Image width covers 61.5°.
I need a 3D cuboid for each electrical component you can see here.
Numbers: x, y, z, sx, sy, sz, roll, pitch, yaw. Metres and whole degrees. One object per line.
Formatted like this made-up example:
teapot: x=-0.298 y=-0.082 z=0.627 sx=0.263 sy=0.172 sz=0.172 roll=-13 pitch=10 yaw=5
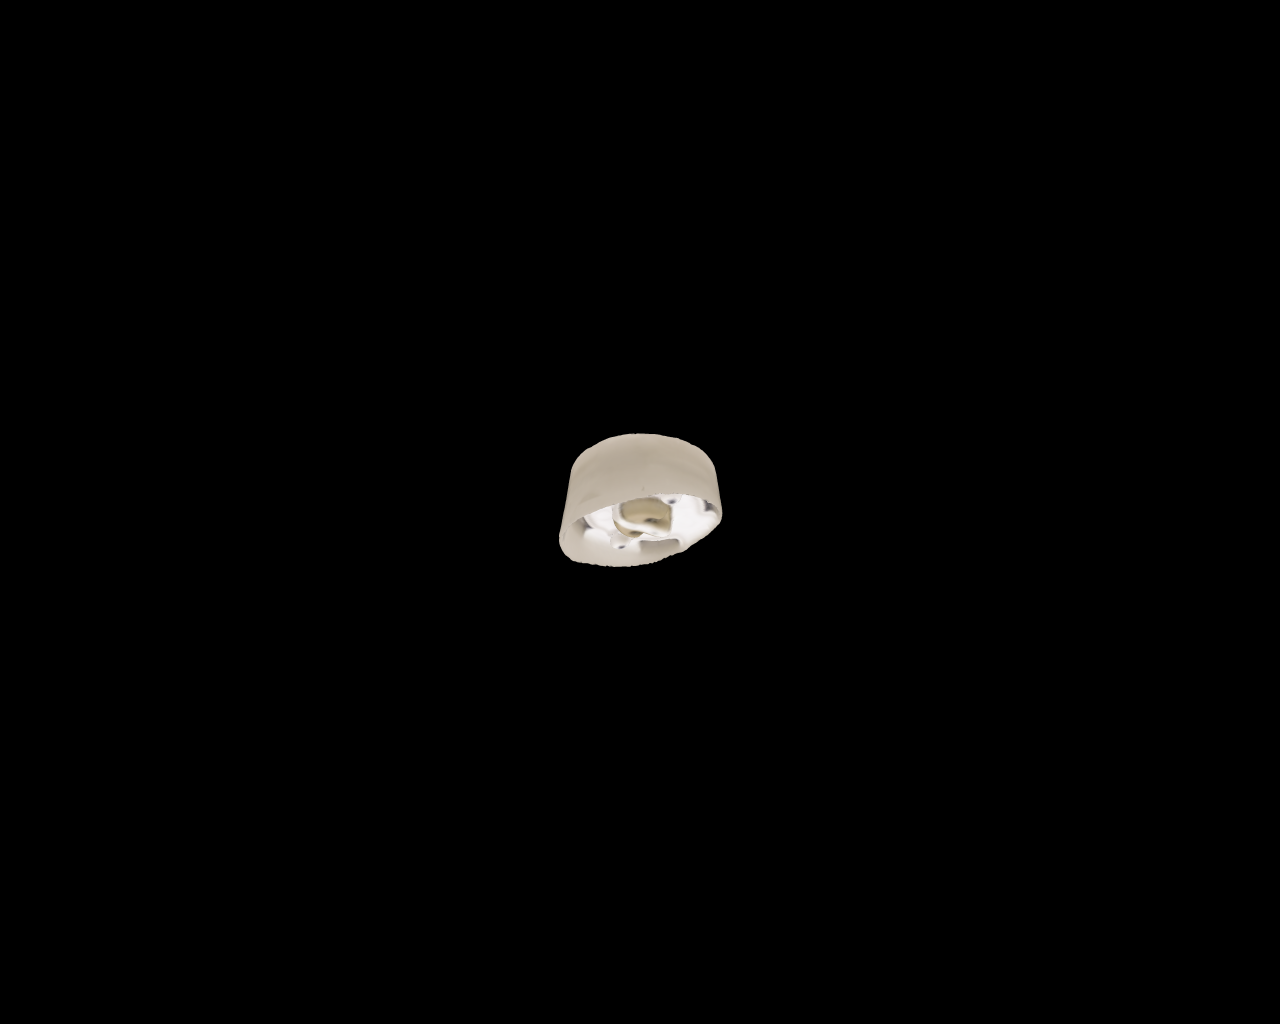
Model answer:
electrical component: x=0.001 y=-0.003 z=0.650 sx=0.099 sy=0.064 sz=0.099 roll=0 pitch=-32 yaw=0
